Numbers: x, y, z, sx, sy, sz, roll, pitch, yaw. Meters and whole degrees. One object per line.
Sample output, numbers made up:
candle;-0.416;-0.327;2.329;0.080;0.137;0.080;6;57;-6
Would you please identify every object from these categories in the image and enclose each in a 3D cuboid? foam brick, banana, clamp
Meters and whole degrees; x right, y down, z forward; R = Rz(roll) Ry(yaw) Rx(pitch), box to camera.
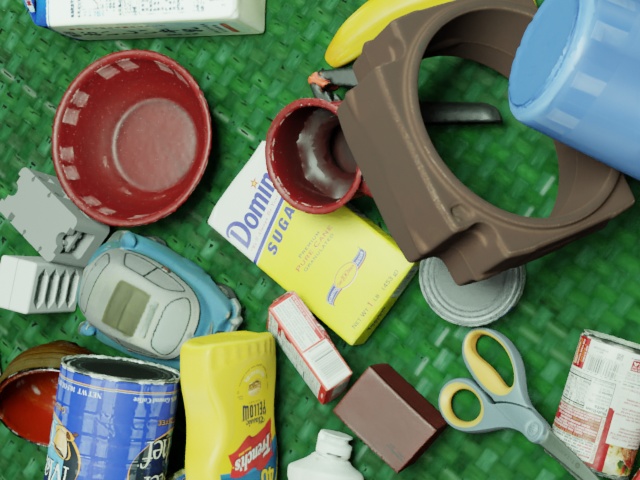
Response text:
foam brick;0.060;0.149;0.900;0.078;0.051;0.053;43;102;15
banana;0.096;-0.194;0.908;0.198;0.037;0.069;-5;85;18
clamp;0.068;-0.104;0.913;0.171;0.039;0.120;44;101;15

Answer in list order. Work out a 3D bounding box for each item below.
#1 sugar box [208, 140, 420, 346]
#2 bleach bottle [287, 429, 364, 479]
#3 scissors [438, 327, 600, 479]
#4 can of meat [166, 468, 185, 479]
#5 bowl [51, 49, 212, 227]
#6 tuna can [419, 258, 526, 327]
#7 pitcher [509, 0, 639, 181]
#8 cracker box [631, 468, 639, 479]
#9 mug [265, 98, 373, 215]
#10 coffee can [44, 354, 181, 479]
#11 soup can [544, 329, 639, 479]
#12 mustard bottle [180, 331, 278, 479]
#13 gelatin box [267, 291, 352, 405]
sugar box;-0.006;0.001;0.931;0.176;0.048;0.093;38;100;15
bleach bottle;-0.023;0.286;0.918;0.103;0.068;0.251;14;90;18
scissors;0.155;0.157;0.842;0.096;0.016;0.202;-49;45;25
can of meat;-0.131;0.262;0.957;0.102;0.057;0.084;-35;77;14
bowl;-0.163;-0.091;0.981;0.162;0.055;0.162;-1;88;18
tuna can;0.128;0.029;0.891;0.086;0.033;0.086;-1;88;18
pitcher;0.261;-0.085;0.740;0.242;0.149;0.145;20;80;-12
cracker box;0.314;0.263;0.802;0.214;0.072;0.164;36;98;17
mug;0.024;-0.066;0.870;0.117;0.081;0.093;33;116;23
coffee can;-0.176;0.175;0.893;0.103;0.102;0.140;10;92;18
soup can;0.224;0.128;0.838;0.069;0.068;0.102;17;93;18
mustard bottle;-0.074;0.177;0.904;0.058;0.096;0.191;0;92;32
gelatin box;-0.010;0.093;0.913;0.030;0.073;0.089;-33;76;-13
